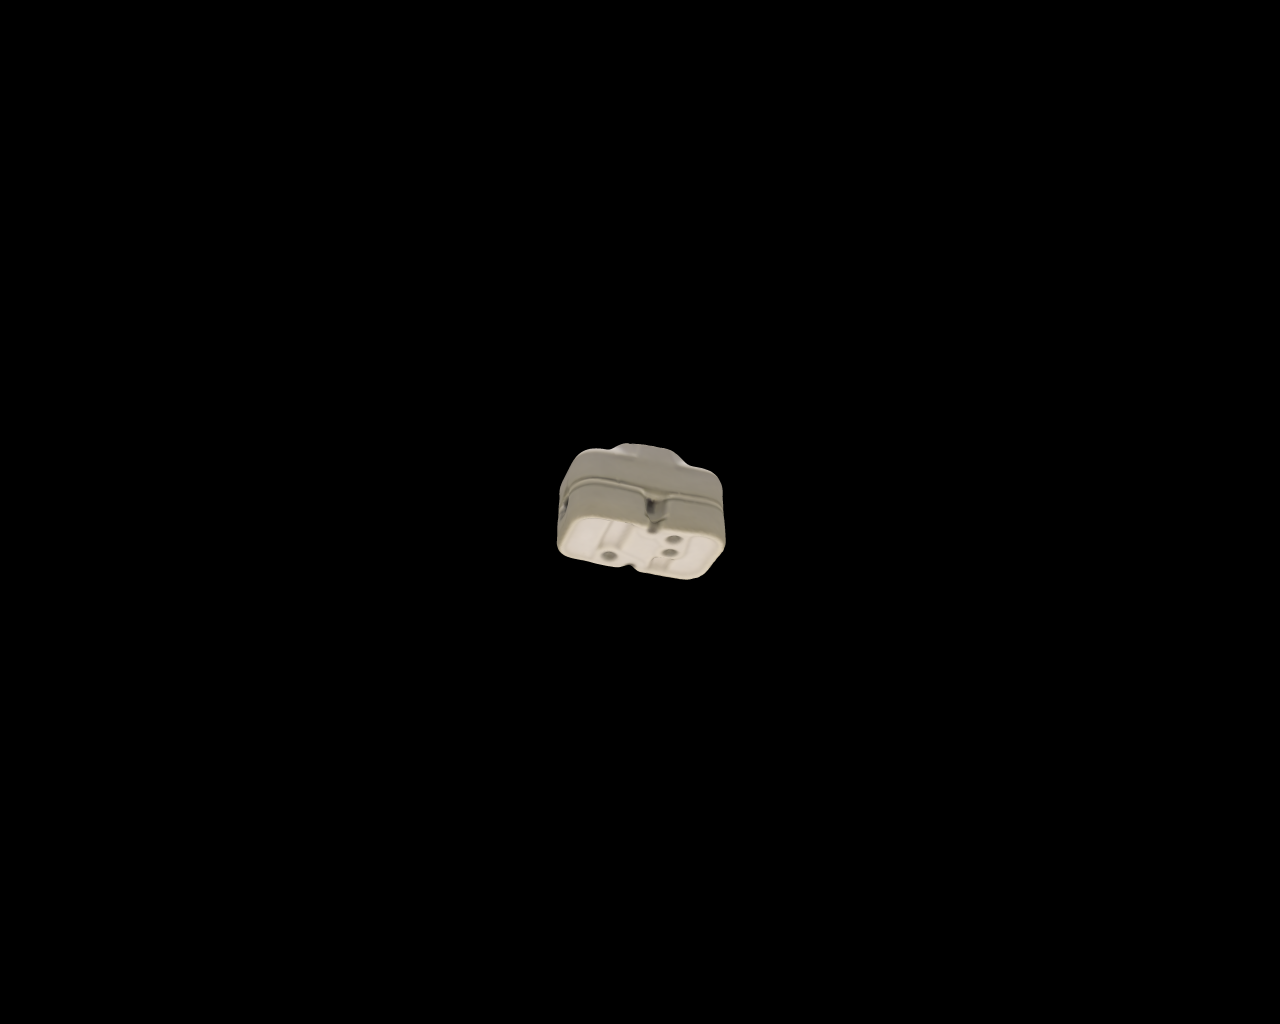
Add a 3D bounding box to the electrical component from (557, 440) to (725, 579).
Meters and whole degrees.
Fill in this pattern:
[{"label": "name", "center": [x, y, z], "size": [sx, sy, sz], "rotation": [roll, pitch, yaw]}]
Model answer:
[{"label": "electrical component", "center": [0.001, -0.003, 0.650], "size": [0.095, 0.059, 0.053], "rotation": [11, -35, -16]}]
